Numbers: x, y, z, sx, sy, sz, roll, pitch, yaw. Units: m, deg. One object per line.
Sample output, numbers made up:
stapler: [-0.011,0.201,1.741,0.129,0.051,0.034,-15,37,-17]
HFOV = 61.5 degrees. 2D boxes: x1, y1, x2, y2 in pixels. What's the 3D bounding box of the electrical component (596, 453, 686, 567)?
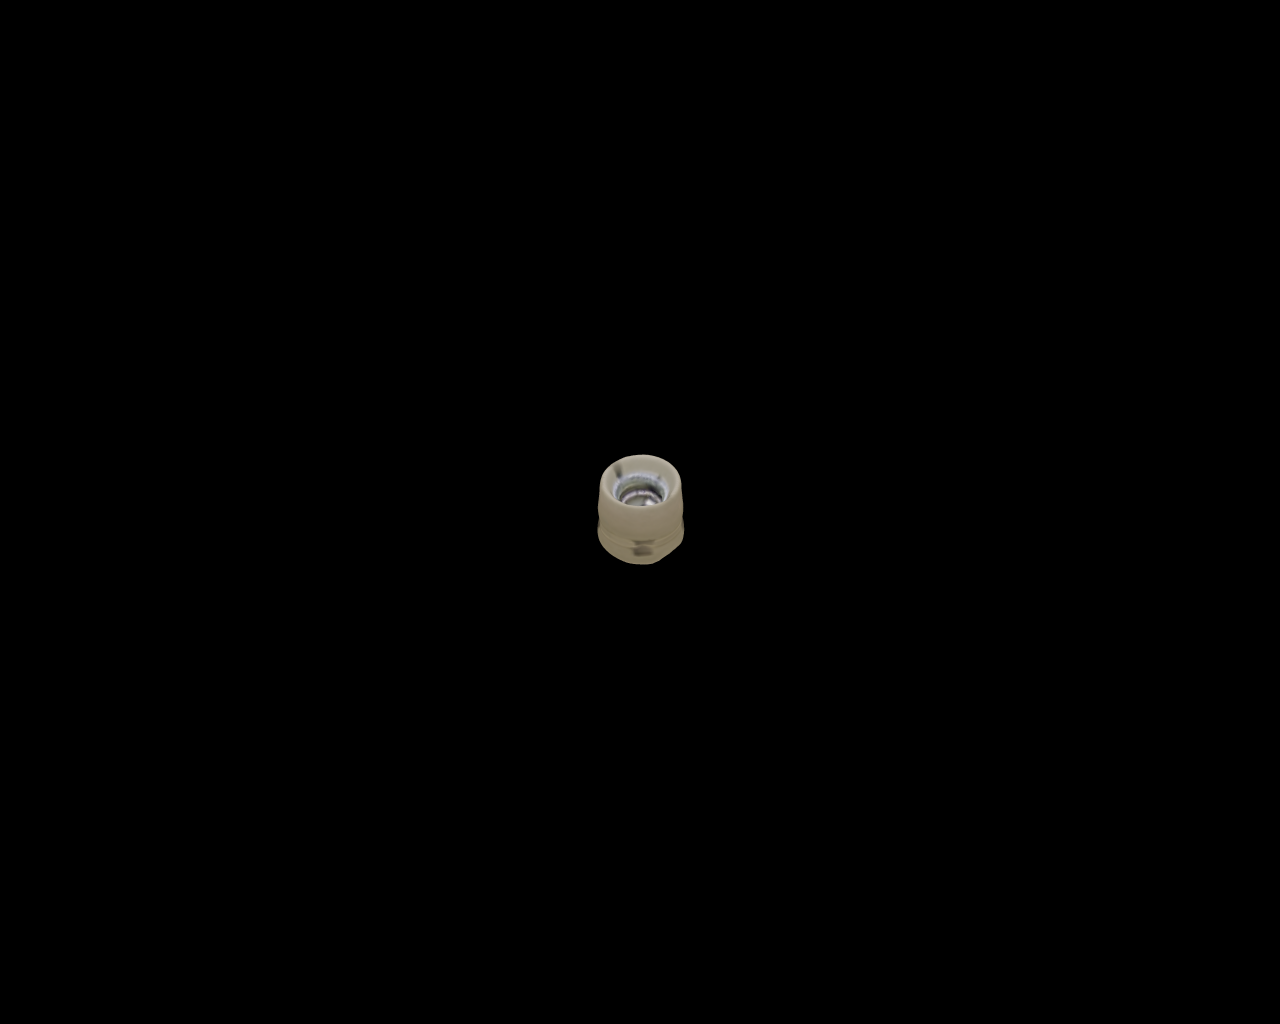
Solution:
electrical component: [0.001,-0.003,0.650,0.055,0.055,0.047,0,-45,0]
